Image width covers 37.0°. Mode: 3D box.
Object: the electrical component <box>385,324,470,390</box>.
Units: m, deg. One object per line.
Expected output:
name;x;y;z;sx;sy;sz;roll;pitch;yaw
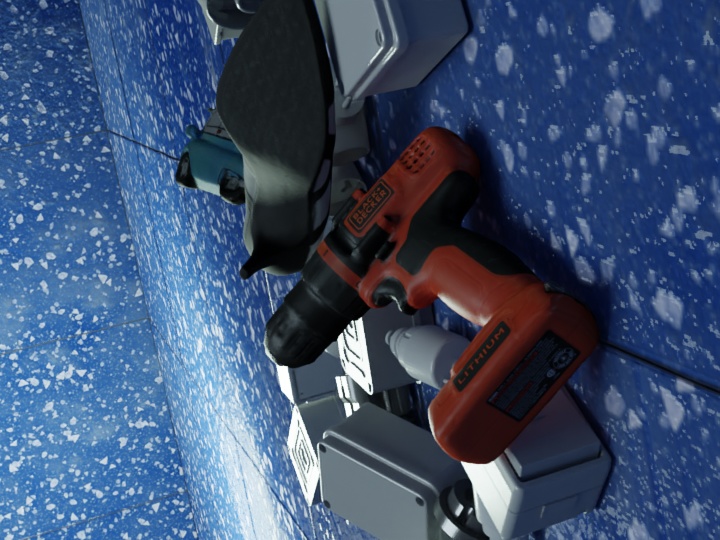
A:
electrical component;0.046;0.058;0.761;0.078;0.040;0.040;20;124;51

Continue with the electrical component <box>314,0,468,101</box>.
electrical component;0.013;-0.176;0.678;0.109;0.056;0.108;148;107;-72

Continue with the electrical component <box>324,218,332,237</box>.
electrical component;-0.050;-0.034;1.016;0.062;0.048;0.048;96;155;-63

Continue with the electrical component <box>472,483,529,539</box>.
electrical component;0.096;0.159;0.707;0.040;0.040;0.078;-143;41;-64

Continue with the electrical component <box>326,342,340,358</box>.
electrical component;-0.010;0.041;0.956;0.065;0.044;0.044;99;152;-42

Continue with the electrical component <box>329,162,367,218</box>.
electrical component;-0.029;-0.087;0.905;0.043;0.043;0.081;96;154;-48

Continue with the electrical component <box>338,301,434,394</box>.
electrical component;0.017;0.029;0.830;0.078;0.057;0.113;-147;46;-67

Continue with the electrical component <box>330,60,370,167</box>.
electrical component;-0.019;-0.129;0.840;0.079;0.043;0.077;136;119;-71

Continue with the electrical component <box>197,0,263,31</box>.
electrical component;-0.097;-0.253;0.906;0.064;0.099;0.099;61;159;24

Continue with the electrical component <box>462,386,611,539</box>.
electrical component;0.094;0.096;0.627;0.061;0.062;0.096;94;155;-46

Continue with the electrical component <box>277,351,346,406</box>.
electrical component;-0.053;0.078;1.081;0.061;0.062;0.096;-150;48;-67

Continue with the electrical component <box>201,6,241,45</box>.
electrical component;-0.130;-0.285;1.059;0.099;0.048;0.099;115;138;-65

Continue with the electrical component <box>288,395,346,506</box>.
electrical component;-0.032;0.185;1.109;0.113;0.057;0.078;104;147;-57

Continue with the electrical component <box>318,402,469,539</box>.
electrical component;0.027;0.163;0.826;0.113;0.057;0.078;22;130;34

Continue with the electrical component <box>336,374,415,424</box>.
electrical component;0.014;0.112;0.904;0.078;0.058;0.057;156;102;-73
